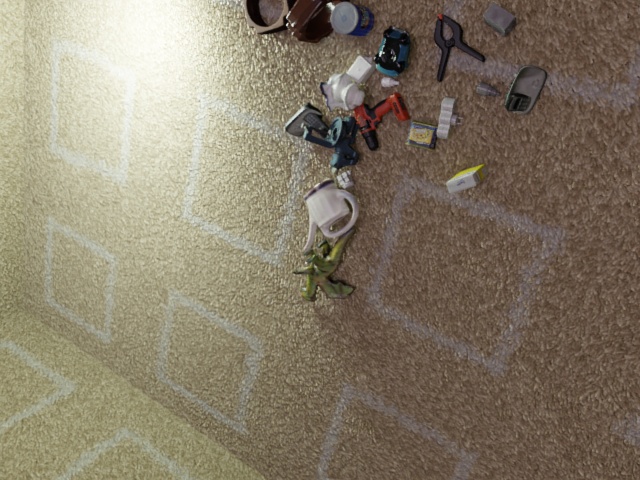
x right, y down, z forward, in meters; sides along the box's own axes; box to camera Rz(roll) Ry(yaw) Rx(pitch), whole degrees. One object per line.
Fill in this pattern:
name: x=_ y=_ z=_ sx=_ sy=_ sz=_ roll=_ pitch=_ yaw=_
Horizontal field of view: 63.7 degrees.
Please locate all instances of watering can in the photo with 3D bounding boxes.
watering can: x=0.006 y=-0.102 z=2.035 sx=0.342 sy=0.226 sz=0.105 roll=-34 pitch=-10 yaw=37

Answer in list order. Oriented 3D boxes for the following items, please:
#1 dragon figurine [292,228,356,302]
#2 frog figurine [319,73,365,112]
dragon figurine: x=0.049 y=0.133 z=2.105 sx=0.405 sy=0.241 sz=0.125 roll=-32 pitch=15 yaw=31
frog figurine: x=0.097 y=-0.532 z=1.854 sx=0.159 sy=0.135 sz=0.124 roll=3 pitch=20 yaw=34
